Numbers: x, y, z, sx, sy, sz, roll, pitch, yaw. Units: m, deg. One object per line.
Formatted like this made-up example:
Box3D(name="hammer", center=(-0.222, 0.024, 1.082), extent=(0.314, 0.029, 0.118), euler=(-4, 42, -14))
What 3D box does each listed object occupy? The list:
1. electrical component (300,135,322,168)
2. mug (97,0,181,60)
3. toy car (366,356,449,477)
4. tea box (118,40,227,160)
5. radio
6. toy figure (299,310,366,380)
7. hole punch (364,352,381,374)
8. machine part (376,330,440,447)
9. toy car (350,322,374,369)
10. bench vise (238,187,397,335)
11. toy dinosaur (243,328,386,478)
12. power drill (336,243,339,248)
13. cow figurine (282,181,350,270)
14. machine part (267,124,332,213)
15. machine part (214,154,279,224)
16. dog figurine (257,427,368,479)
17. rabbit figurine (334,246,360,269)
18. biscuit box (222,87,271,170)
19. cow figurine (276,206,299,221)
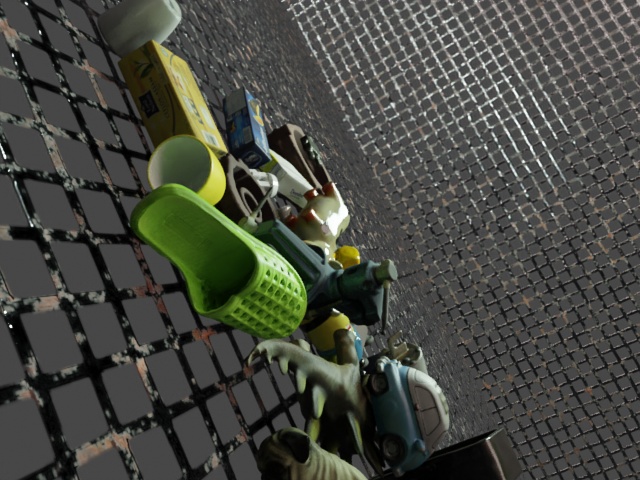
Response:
Box3D(name="electrical component", center=(-0.022, -0.213, 1.251), extent=(0.063, 0.021, 0.094), euler=(41, 25, -52))
Box3D(name="mug", center=(-0.262, -0.330, 0.808), extent=(0.080, 0.107, 0.110), euler=(54, 18, -36))
Box3D(name="toy car", center=(0.131, 0.243, 0.765), extent=(0.109, 0.103, 0.161), euler=(31, 47, -73))
Box3D(name="tea box", center=(-0.215, -0.193, 0.791), extent=(0.169, 0.068, 0.098), euler=(64, 14, 11))
Box3D(name="radio", center=(0.177, 0.360, 0.810), extent=(0.131, 0.230, 0.073), euler=(23, 40, -61))
Box3D(name="toy figure", center=(0.019, 0.163, 0.923), extent=(0.082, 0.089, 0.180), euler=(23, -41, 65))
Box3D(name="hole punch", center=(0.136, 0.269, 1.025), extent=(0.142, 0.116, 0.092), euler=(-97, -171, -48))
Box3D(name="machine part", center=(0.147, 0.257, 0.878), extent=(0.079, 0.079, 0.243), euler=(-82, 157, -67))
Box3D(name="toy car", center=(0.065, 0.193, 1.075), extent=(0.089, 0.053, 0.202), euler=(62, 11, -4))
Box3D(name="bench vise", center=(-0.016, 0.044, 0.773), extent=(0.240, 0.224, 0.129), euler=(46, 52, -31))
Box3D(name="toy dinosaur", center=(0.020, 0.225, 0.755), extent=(0.470, 0.105, 0.199), euler=(51, 18, -40))
Box3D(name="power drill", center=(0.034, 0.017, 1.249), extent=(0.207, 0.086, 0.232), euler=(68, 16, 9))
Box3D(name="cow figurine", center=(-0.002, -0.003, 0.947), extent=(0.127, 0.085, 0.195), euler=(53, 38, -19))
Box3D(name="machine part", center=(-0.051, -0.168, 1.285), extent=(0.201, 0.087, 0.201), euler=(61, 16, -1))
Box3D(name="machine part", center=(-0.124, -0.049, 0.870), extent=(0.179, 0.056, 0.179), euler=(57, 14, -23))
Box3D(name="dog figurine", center=(0.008, 0.294, 0.638), extent=(0.190, 0.121, 0.172), euler=(46, -22, 7))
Box3D(name="rabbit figurine", center=(0.029, 0.072, 1.071), extent=(0.162, 0.122, 0.173), euler=(57, -3, -28))
Box3D(name="biscuit box", center=(-0.151, -0.226, 1.093), extent=(0.062, 0.059, 0.203), euler=(47, 21, -45))
Box3D(name="cow figurine", center=(-0.044, -0.002, 1.033), extent=(0.167, 0.068, 0.098), euler=(18, 52, -65))
